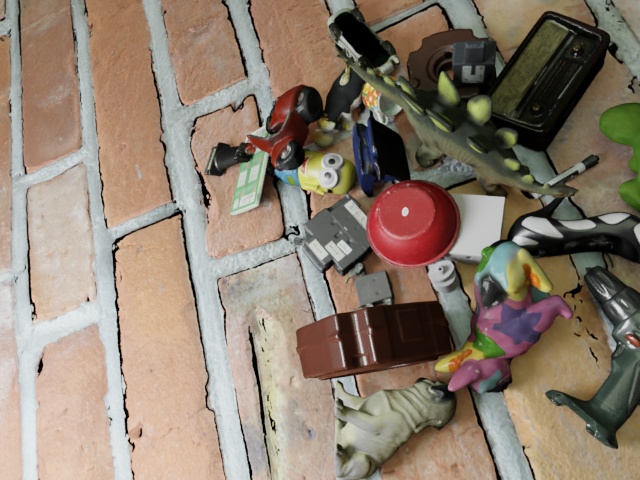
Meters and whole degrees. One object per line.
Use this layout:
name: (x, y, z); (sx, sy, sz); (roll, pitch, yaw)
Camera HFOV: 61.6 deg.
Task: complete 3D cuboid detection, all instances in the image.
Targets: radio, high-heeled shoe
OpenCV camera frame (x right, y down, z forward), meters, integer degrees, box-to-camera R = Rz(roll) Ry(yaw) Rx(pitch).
radio: (0.395, -0.278, 0.949); (0.131, 0.073, 0.229); (33, 85, 26)
high-heeled shoe: (0.422, 0.021, 0.836); (0.249, 0.086, 0.145); (38, 91, 30)

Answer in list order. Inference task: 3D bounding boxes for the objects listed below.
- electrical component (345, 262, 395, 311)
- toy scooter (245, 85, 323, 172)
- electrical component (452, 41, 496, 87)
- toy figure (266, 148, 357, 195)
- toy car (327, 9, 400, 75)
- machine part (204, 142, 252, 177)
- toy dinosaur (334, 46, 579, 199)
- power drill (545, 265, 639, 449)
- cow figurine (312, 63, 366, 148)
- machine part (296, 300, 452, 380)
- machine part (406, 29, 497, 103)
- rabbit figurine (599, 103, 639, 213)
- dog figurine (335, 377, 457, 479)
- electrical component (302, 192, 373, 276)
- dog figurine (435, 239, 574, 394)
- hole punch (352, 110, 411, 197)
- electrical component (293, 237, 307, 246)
electrical component: (0.088, 0.089, 0.944); (0.078, 0.045, 0.102); (-13, 68, 16)
toy scooter: (-0.075, -0.209, 1.013); (0.135, 0.075, 0.184); (1, 65, 35)
electrical component: (0.263, -0.312, 0.922); (0.075, 0.119, 0.047); (2, 73, 18)
toy figure: (-0.015, -0.137, 1.040); (0.180, 0.089, 0.082); (12, 107, 32)
toy car: (0.087, -0.406, 1.111); (0.073, 0.056, 0.202); (-34, 66, -1)
machine part: (-0.192, -0.172, 1.118); (0.139, 0.039, 0.084); (-6, 60, 45)
toy dinosaur: (0.216, -0.197, 0.916); (0.472, 0.198, 0.105); (34, 82, 24)
power drill: (0.428, 0.178, 0.784); (0.207, 0.086, 0.232); (-43, 66, -7)
cow figurine: (0.038, -0.263, 1.055); (0.068, 0.098, 0.167); (32, 84, 19)
machine part: (0.081, 0.157, 0.820); (0.201, 0.201, 0.087); (-32, 64, 57)
machine part: (0.249, -0.320, 1.024); (0.179, 0.056, 0.179); (-6, 69, 16)
rabbit figurine: (0.525, -0.156, 0.836); (0.159, 0.121, 0.170); (-30, 68, 0)
dog figurine: (0.117, 0.304, 0.841); (0.191, 0.121, 0.172); (2, 106, 2)
electrical component: (0.035, -0.004, 0.971); (0.134, 0.058, 0.115); (-37, 73, -6)
dog figurine: (0.256, 0.129, 0.818); (0.219, 0.108, 0.191); (-41, 103, 2)
hole punch: (0.096, -0.149, 0.986); (0.092, 0.115, 0.142); (-17, 66, 33)
electrical component: (-0.002, -0.003, 1.018); (0.094, 0.021, 0.063); (13, 76, 18)
